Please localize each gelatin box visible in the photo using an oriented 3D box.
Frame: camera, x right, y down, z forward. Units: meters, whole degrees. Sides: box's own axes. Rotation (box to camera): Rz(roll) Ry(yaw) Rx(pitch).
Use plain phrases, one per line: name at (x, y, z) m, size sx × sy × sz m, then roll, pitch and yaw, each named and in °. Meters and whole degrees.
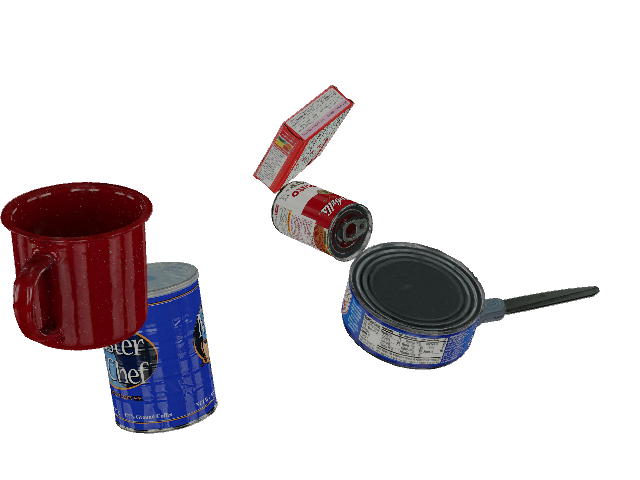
gelatin box at (-0.016, -0.093, 0.971) m, size 0.089 × 0.030 × 0.073 m, roll -45°, pitch -7°, yaw -44°

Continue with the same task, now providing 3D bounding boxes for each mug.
mug at (-0.156, 0.022, 0.671) m, size 0.093 × 0.081 × 0.117 m, roll 8°, pitch 25°, yaw 13°

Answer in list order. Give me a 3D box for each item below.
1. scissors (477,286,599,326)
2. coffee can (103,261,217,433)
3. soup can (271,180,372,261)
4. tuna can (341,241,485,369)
scissors at (0.134, 0.068, 0.862) m, size 0.202 × 0.016 × 0.096 m, roll -1°, pitch 34°, yaw 1°
coffee can at (-0.160, 0.102, 1.039) m, size 0.103 × 0.140 × 0.103 m, roll -6°, pitch 14°, yaw 1°
soup can at (0.001, -0.023, 1.219) m, size 0.068 × 0.068 × 0.102 m, roll 0°, pitch 18°, yaw -44°
tuna can at (0.057, 0.040, 0.664) m, size 0.086 × 0.034 × 0.086 m, roll 8°, pitch 37°, yaw -6°
